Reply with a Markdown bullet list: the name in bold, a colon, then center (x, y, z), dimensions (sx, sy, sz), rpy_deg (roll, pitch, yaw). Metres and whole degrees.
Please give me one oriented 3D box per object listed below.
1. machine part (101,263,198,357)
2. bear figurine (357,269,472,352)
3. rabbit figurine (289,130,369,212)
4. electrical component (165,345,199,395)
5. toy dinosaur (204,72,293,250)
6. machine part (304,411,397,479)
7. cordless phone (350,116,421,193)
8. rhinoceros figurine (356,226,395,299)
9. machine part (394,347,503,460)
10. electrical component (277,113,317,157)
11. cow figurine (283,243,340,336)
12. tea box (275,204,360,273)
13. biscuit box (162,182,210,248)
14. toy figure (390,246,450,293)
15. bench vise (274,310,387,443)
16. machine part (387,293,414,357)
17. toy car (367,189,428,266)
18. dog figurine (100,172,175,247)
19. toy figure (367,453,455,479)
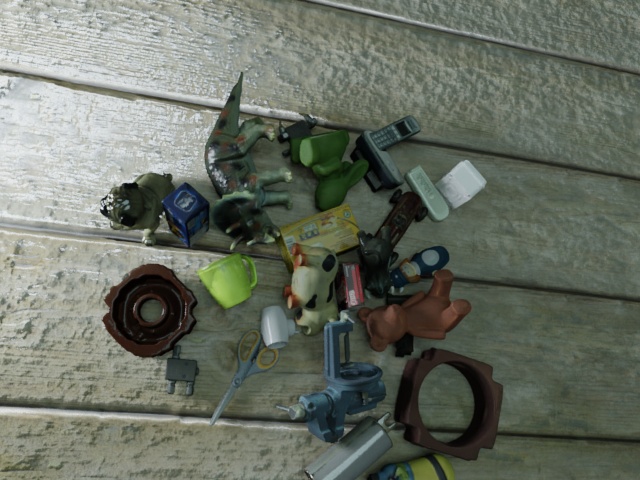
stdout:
- **machine part**: center (-0.326, 0.138, 1.042), dimensions (0.179, 0.056, 0.179), rpy_deg (2, 74, -6)
- **bear figurine**: center (0.187, 0.147, 1.103), dimensions (0.196, 0.131, 0.120), rpy_deg (-4, 47, -17)
- **rabbit figurine**: center (0.019, -0.151, 1.193), dimensions (0.159, 0.121, 0.170), rpy_deg (-18, 107, -29)
- **electrical component**: center (-0.269, 0.254, 1.051), dimensions (0.063, 0.021, 0.094), rpy_deg (7, 73, -12)
- **toy dinosaur**: center (-0.175, -0.156, 1.138), dimensions (0.192, 0.131, 0.405), rpy_deg (-19, 75, -18)
- **machine part**: center (0.057, 0.428, 1.056), dimensions (0.243, 0.079, 0.079), rpy_deg (-34, 86, -20)
- **cordless phone**: center (0.178, -0.204, 1.252), dimensions (0.184, 0.088, 0.146), rpy_deg (-30, 84, -23)
- **rhinoceros figurine**: center (0.122, 0.053, 1.118), dimensions (0.073, 0.190, 0.112), rpy_deg (-12, 55, -2)
- **machine part**: center (0.269, 0.341, 1.127), dimensions (0.201, 0.087, 0.201), rpy_deg (19, 70, -9)
- **electrical component**: center (-0.051, -0.242, 1.223), dimensions (0.102, 0.045, 0.078), rpy_deg (-23, 81, -18)
- **cow figurine**: center (-0.007, 0.106, 1.094), dimensions (0.127, 0.086, 0.194), rpy_deg (4, 111, -18)
- **tea box**: center (-0.002, -0.004, 1.159), dimensions (0.170, 0.068, 0.098), rpy_deg (-18, 81, -18)
- **biscuit box**: center (-0.256, -0.045, 1.037), dimensions (0.063, 0.202, 0.059), rpy_deg (44, 72, 1)
- **toy figure**: center (0.217, 0.061, 1.205), dimensions (0.154, 0.057, 0.064), rpy_deg (-25, 38, -19)
- **bench vise**: center (0.033, 0.261, 1.060), dimensions (0.224, 0.129, 0.240), rpy_deg (-3, 95, -22)
- **machine part**: center (0.181, 0.185, 1.172), dimensions (0.084, 0.039, 0.139), rpy_deg (7, 73, -17)
- **toy car**: center (0.169, -0.029, 1.219), dimensions (0.089, 0.053, 0.202), rpy_deg (38, 69, -5)
- **dog figurine**: center (-0.339, -0.087, 1.035), dimensions (0.121, 0.190, 0.172), rpy_deg (18, 71, -9)
- **toy figure**: center (0.184, 0.478, 1.073), dimensions (0.180, 0.082, 0.089), rpy_deg (2, 77, -11)
